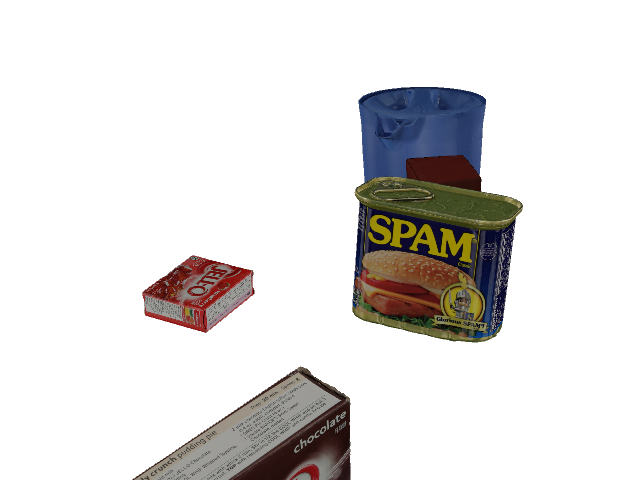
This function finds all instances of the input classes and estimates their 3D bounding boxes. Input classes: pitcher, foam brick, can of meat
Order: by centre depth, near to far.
[{"bbox_3d":[0.071,0.012,0.677,0.102,0.084,0.057,12,22,23],"label":"can of meat"},{"bbox_3d":[0.103,-0.027,0.905,0.053,0.078,0.051,-6,28,-8],"label":"foam brick"},{"bbox_3d":[0.115,-0.044,1.164,0.149,0.243,0.145,-6,21,-12],"label":"pitcher"}]

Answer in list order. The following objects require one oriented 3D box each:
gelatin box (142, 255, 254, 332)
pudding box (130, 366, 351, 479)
[{"bbox_3d":[-0.118,0.050,1.041,0.073,0.030,0.089,13,31,26],"label":"gelatin box"},{"bbox_3d":[-0.036,0.124,0.492,0.039,0.090,0.113,30,47,34],"label":"pudding box"}]
